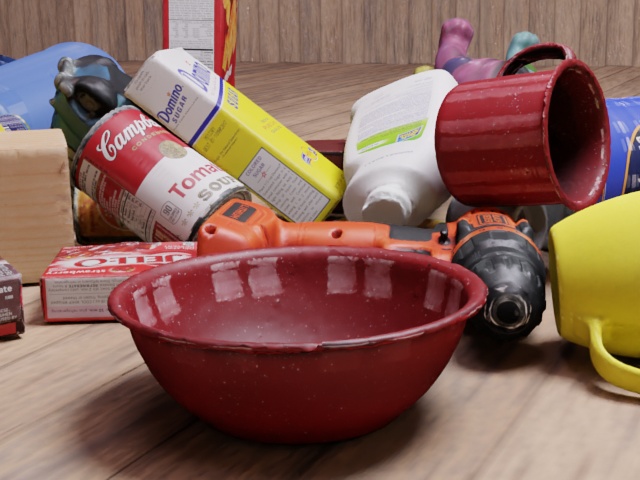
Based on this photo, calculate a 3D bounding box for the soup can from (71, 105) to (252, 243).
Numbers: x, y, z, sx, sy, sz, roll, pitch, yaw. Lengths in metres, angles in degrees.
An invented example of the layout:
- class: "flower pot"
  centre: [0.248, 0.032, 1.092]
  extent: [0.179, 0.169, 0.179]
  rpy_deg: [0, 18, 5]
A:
- class: "soup can"
  centre: [-0.104, -0.034, 0.704]
  extent: [0.102, 0.069, 0.068]
  rpy_deg: [35, 26, 17]

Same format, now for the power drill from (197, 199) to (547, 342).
- class: "power drill"
  centre: [0.029, 0.015, 0.595]
  extent: [0.187, 0.057, 0.184]
  rpy_deg: [3, 9, 5]

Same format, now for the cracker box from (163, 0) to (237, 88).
- class: "cracker box"
  centre: [-0.131, -0.204, 1.207]
  extent: [0.072, 0.214, 0.164]
  rpy_deg: [1, 13, 2]

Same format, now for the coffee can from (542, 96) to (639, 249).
- class: "coffee can"
  centre: [0.216, -0.052, 0.763]
  extent: [0.140, 0.103, 0.103]
  rpy_deg: [-7, 14, -24]

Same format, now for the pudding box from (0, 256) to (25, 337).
- class: "pudding box"
  centre: [-0.222, 0.029, 0.588]
  extent: [0.089, 0.039, 0.114]
  rpy_deg: [-9, 15, -30]

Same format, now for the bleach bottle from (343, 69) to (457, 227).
- class: "bleach bottle"
  centre: [0.056, -0.059, 0.793]
  extent: [0.103, 0.068, 0.250]
  rpy_deg: [-22, 16, 19]

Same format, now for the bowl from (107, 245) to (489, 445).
- class: "bowl"
  centre: [-0.009, 0.045, 0.462]
  extent: [0.162, 0.055, 0.162]
  rpy_deg: [-1, 13, 0]

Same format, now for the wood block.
- class: "wood block"
  centre: [-0.266, -0.018, 0.684]
  extent: [0.205, 0.091, 0.090]
  rpy_deg: [-4, 13, -15]

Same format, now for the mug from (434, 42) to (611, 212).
- class: "mug"
  centre: [0.128, -0.073, 0.671]
  extent: [0.082, 0.117, 0.093]
  rpy_deg: [-1, -25, 39]

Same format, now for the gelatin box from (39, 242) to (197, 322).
- class: "gelatin box"
  centre: [-0.113, 0.023, 0.626]
  extent: [0.089, 0.030, 0.073]
  rpy_deg: [-2, 13, -3]

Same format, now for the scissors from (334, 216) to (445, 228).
- class: "scissors"
  centre: [-0.005, 0.001, 0.748]
  extent: [0.201, 0.016, 0.096]
  rpy_deg: [-6, 12, -22]

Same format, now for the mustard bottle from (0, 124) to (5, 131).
- class: "mustard bottle"
  centre: [-0.324, -0.045, 0.790]
  extent: [0.192, 0.096, 0.058]
  rpy_deg: [-16, 52, 17]

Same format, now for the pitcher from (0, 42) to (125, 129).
- class: "pitcher"
  centre: [-0.294, -0.119, 1.038]
  extent: [0.149, 0.145, 0.242]
  rpy_deg: [-12, 13, 17]

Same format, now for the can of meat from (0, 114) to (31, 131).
- class: "can of meat"
  centre: [-0.290, -0.059, 0.872]
  extent: [0.102, 0.057, 0.083]
  rpy_deg: [-34, 1, 18]

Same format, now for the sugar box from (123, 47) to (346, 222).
- class: "sugar box"
  centre: [-0.059, -0.079, 0.823]
  extent: [0.176, 0.048, 0.093]
  rpy_deg: [40, 14, -4]

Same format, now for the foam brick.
- class: "foam brick"
  centre: [0.004, -0.056, 0.917]
  extent: [0.053, 0.051, 0.078]
  rpy_deg: [2, 13, 16]
